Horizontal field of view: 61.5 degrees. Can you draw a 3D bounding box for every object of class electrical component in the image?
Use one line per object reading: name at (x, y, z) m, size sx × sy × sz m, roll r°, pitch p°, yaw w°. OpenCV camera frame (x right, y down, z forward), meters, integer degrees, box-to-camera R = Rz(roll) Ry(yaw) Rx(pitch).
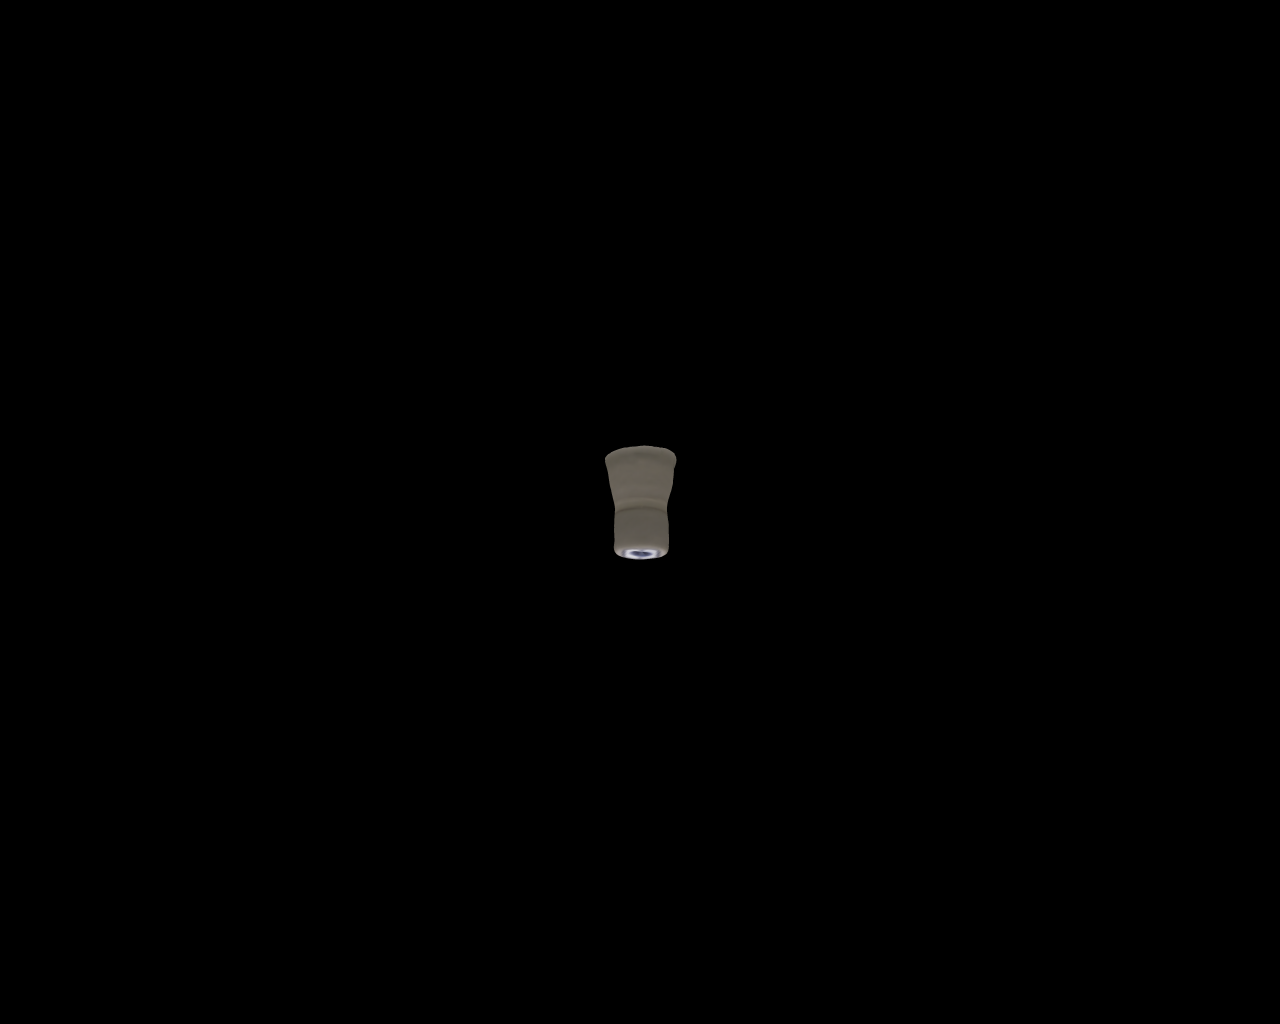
electrical component at (0.001, -0.003, 0.650) m, size 0.044 × 0.065 × 0.044 m, roll 0°, pitch -17°, yaw 0°
